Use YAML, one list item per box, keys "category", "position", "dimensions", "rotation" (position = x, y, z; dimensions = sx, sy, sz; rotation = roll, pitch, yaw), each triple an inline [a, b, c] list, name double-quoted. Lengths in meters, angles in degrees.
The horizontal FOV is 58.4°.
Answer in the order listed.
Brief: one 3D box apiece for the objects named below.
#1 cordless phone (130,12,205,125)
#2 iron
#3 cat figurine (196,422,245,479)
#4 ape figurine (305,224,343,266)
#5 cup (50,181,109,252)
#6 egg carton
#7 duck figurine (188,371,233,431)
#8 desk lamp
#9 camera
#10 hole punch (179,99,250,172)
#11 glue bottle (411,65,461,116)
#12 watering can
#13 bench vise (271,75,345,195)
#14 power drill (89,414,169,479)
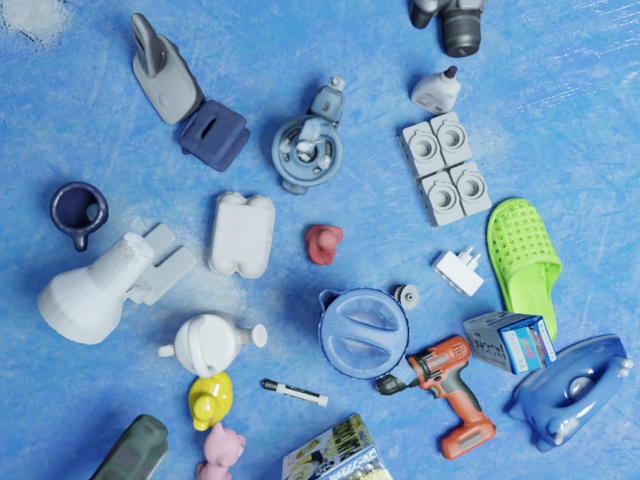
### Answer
- category: "cordless phone"
  position: [-0.268, -0.288, 0.967]
  dimensions: [0.094, 0.185, 0.147]
  rotation: [-34, 88, -5]
- category: "iron"
  position: [0.460, 0.257, 0.992]
  dimensions: [0.258, 0.141, 0.118]
  rotation: [-42, 89, -5]
- category: "cat figurine"
  position: [-0.168, 0.367, 0.959]
  dimensions: [0.067, 0.117, 0.128]
  rotation: [19, 85, -1]
- category: "ape figurine"
  position: [0.009, 0.004, 1.009]
  dimensions: [0.078, 0.092, 0.076]
  rotation: [-35, 88, -5]
- category: "cup"
  position: [-0.401, -0.036, 0.986]
  dimensions: [0.091, 0.095, 0.118]
  rotation: [-5, 86, -3]
- category: "egg carton"
  position: [-0.137, -0.008, 1.012]
  dimensions: [0.107, 0.069, 0.150]
  rotation: [6, 85, -3]
- category: "duck figurine"
  position: [-0.191, 0.276, 0.980]
  dimensions: [0.077, 0.086, 0.105]
  rotation: [16, 85, -2]
- category: "desk lamp"
  position: [-0.321, 0.060, 0.924]
  dimensions: [0.203, 0.213, 0.118]
  rotation: [-44, 89, -5]
- category: "camera"
  position: [0.244, -0.413, 1.048]
  dimensions: [0.143, 0.100, 0.137]
  rotation: [-2, 86, -3]
- category: "hole punch"
  position: [-0.190, -0.186, 1.011]
  dimensions: [0.101, 0.091, 0.109]
  rotation: [34, 85, 0]
- category: "glue bottle"
  position: [0.211, -0.267, 0.999]
  dimensions: [0.078, 0.173, 0.037]
  rotation: [30, 85, 0]
- category: "watering can"
  position: [-0.177, 0.167, 0.935]
  dimensions: [0.173, 0.194, 0.101]
  rotation: [-31, 88, -5]
- category: "bench vise"
  position: [-0.018, -0.188, 0.957]
  dimensions: [0.121, 0.219, 0.207]
  rotation: [5, 86, -3]
- category: "power drill"
  position: [-0.314, 0.375, 0.905]
  dimensions: [0.075, 0.208, 0.230]
  rotation: [32, 85, 0]
